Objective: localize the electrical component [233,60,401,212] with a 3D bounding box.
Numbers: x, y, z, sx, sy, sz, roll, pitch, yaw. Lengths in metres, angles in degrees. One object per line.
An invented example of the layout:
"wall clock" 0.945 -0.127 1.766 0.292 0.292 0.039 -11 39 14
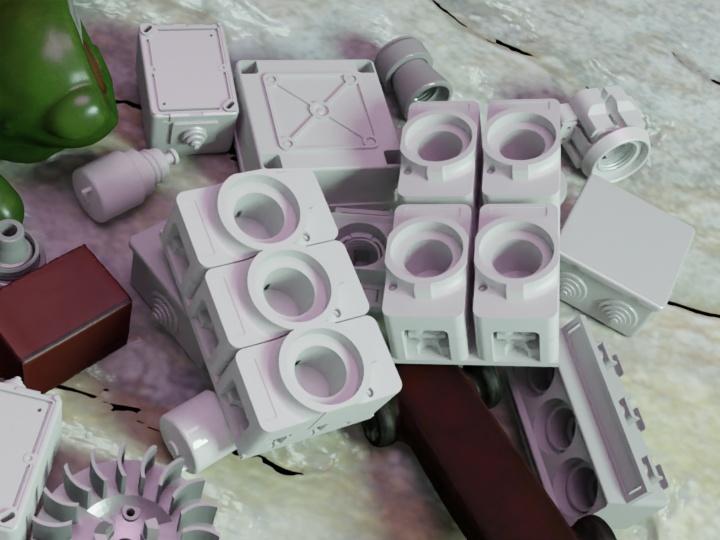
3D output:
"electrical component" -0.034 -0.098 0.786 0.109 0.056 0.108 -4 57 -18

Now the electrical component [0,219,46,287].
"electrical component" -0.216 -0.006 0.665 0.048 0.062 0.048 8 54 -10

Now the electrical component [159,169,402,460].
"electrical component" -0.048 0.022 0.633 0.089 0.061 0.150 -14 71 -27

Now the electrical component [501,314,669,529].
"electrical component" 0.144 0.102 0.687 0.063 0.079 0.121 11 50 -35

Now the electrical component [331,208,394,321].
"electrical component" 0.000 0.000 0.720 0.042 0.063 0.081 4 53 6

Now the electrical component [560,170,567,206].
"electrical component" 0.124 -0.050 0.796 0.045 0.055 0.045 8 54 -11

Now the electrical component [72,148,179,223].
"electrical component" -0.159 -0.063 0.736 0.078 0.040 0.040 -31 68 -32

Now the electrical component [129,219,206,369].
"electrical component" -0.091 0.006 0.700 0.100 0.048 0.099 -30 68 -31

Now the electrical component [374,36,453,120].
"electrical component" 0.042 -0.152 0.853 0.045 0.045 0.055 -17 61 -25

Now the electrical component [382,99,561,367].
"electrical component" 0.078 -0.032 0.706 0.105 0.060 0.186 0 52 11

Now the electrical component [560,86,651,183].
"electrical component" 0.195 -0.106 0.856 0.078 0.058 0.057 -10 56 -21

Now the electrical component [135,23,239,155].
"electrical component" -0.126 -0.123 0.779 0.062 0.061 0.096 -5 64 -17

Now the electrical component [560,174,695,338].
"electrical component" 0.185 -0.009 0.788 0.100 0.048 0.099 29 53 6

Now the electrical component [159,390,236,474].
"electrical component" -0.084 0.090 0.647 0.078 0.040 0.040 -29 67 -30

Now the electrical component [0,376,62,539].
"electrical component" -0.203 0.104 0.591 0.062 0.061 0.096 14 53 -6
